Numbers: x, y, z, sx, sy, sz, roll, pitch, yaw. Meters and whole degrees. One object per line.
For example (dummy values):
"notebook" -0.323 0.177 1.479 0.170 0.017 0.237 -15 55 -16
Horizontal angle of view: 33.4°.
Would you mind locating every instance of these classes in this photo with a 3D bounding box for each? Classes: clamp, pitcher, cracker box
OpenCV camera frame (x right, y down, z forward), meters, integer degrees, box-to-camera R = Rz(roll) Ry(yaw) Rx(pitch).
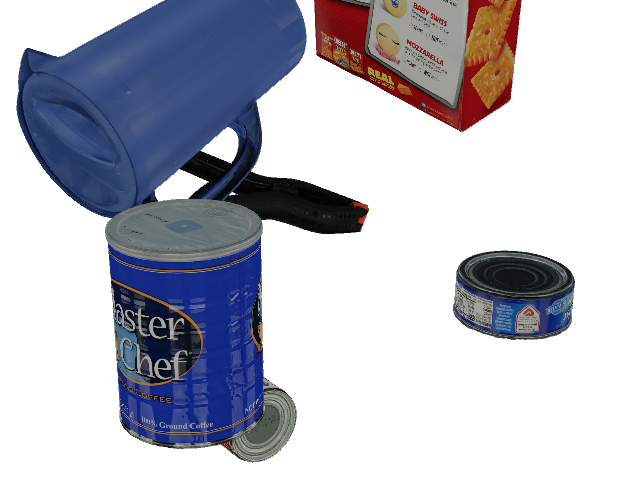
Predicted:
"clamp" -0.044 -0.038 1.074 0.209 0.036 0.165 14 20 -19
"pitcher" -0.116 -0.127 0.896 0.145 0.149 0.242 23 49 31
"cracker box" 0.072 -0.212 0.805 0.072 0.214 0.164 -33 50 -30

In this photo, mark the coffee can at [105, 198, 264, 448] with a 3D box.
"coffee can" -0.089 0.054 0.723 0.103 0.140 0.103 0 21 0

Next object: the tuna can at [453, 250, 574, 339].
"tuna can" 0.140 0.038 0.773 0.086 0.034 0.086 1 22 0

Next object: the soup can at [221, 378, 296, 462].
"soup can" -0.076 0.139 0.914 0.068 0.068 0.102 0 17 -39
